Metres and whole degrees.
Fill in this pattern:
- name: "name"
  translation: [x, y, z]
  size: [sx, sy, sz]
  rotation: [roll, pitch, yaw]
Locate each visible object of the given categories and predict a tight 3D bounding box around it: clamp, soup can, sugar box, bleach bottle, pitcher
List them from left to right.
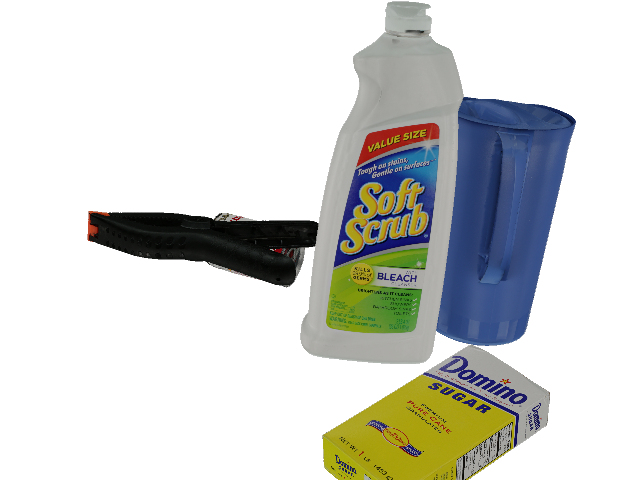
- name: "clamp"
  translation: [-0.104, 0.001, 0.934]
  size: [0.210, 0.036, 0.164]
  rotation: [5, 12, 0]
- name: "soup can"
  translation: [-0.078, 0.010, 1.262]
  size: [0.102, 0.068, 0.068]
  rotation: [15, 5, 20]
- name: "bleach bottle"
  translation: [0.043, -0.040, 0.751]
  size: [0.102, 0.251, 0.068]
  rotation: [5, 20, 3]
- name: "sugar box"
  translation: [0.098, 0.156, 0.885]
  size: [0.176, 0.048, 0.093]
  rotation: [-29, 42, -30]
- name: "pitcher"
  translation: [0.173, -0.017, 1.083]
  size: [0.148, 0.243, 0.145]
  rotation: [-13, 27, -41]
